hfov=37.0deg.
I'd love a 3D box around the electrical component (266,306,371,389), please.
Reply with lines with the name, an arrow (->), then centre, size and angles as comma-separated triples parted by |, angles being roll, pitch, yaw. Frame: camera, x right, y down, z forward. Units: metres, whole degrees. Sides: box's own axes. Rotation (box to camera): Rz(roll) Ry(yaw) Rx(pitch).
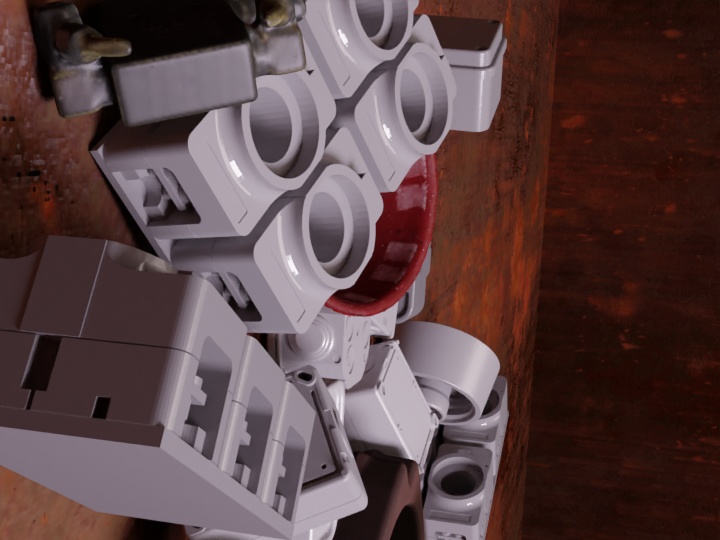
electrical component -> -0.025, 0.037, 0.678 | 0.080, 0.051, 0.080 | 5, 90, -76

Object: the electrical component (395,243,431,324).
electrical component -> 0.024, -0.008, 0.854 | 0.059, 0.054, 0.095 | -14, 108, -75

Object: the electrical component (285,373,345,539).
electrical component -> -0.046, 0.107, 0.603 | 0.054, 0.059, 0.095 | -17, 111, -75

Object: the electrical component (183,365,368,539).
electrical component -> -0.051, 0.099, 0.524 | 0.061, 0.096, 0.061 | 69, 0, -60

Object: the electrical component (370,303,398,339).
electrical component -> 0.000, 0.000, 0.772 | 0.099, 0.048, 0.099 | 48, 48, -71

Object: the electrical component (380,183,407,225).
electrical component -> 0.001, -0.057, 0.698 | 0.057, 0.078, 0.113 | 46, 50, -75

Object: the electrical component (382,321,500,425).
electrical component -> 0.063, 0.098, 0.947 | 0.108, 0.108, 0.060 | 73, 32, -56

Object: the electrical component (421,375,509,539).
electrical component -> 0.074, 0.173, 1.005 | 0.186, 0.105, 0.060 | -68, 158, -49

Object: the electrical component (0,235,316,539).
electrical component -> -0.079, 0.048, 0.390 | 0.150, 0.089, 0.061 | 64, 33, -64

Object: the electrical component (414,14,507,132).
electrical component -> 0.043, -0.143, 0.766 | 0.078, 0.113, 0.057 | -63, 157, -56

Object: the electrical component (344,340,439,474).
electrical component -> 0.012, 0.110, 0.784 | 0.096, 0.061, 0.061 | 63, 27, -23

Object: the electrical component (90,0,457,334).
electrical component -> -0.024, -0.071, 0.496 | 0.186, 0.060, 0.105 | -58, 134, -38
